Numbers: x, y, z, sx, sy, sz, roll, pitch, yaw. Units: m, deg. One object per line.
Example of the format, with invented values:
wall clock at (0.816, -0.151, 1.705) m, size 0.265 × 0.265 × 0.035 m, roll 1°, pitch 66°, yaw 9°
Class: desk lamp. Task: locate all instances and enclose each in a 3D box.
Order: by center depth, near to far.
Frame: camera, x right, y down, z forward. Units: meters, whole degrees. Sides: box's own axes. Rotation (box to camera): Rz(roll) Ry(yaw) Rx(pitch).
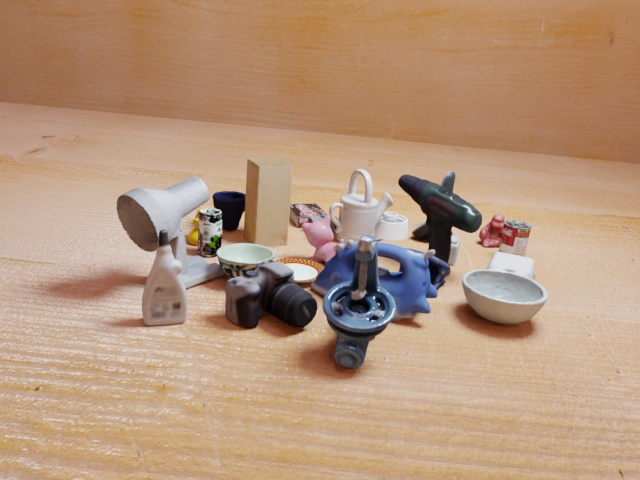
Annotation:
desk lamp at (-0.294, -0.014, 1.146) m, size 0.117 × 0.213 × 0.204 m, roll 19°, pitch 24°, yaw 33°

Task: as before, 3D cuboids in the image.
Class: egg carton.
egg carton at (0.428, 0.080, 1.289) m, size 0.107 × 0.069 × 0.151 m, roll 13°, pitch 21°, yaw 19°

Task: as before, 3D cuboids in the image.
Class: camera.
camera at (-0.081, 0.102, 1.045) m, size 0.144 × 0.101 × 0.136 m, roll -13°, pitch 27°, yaw -42°

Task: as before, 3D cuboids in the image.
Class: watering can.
watering can at (0.107, -0.090, 1.492) m, size 0.100 × 0.194 × 0.173 m, roll 22°, pitch 26°, yaw 39°

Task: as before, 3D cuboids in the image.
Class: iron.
iron at (0.106, 0.063, 1.144) m, size 0.257 × 0.141 × 0.119 m, roll 12°, pitch 21°, yaw 17°

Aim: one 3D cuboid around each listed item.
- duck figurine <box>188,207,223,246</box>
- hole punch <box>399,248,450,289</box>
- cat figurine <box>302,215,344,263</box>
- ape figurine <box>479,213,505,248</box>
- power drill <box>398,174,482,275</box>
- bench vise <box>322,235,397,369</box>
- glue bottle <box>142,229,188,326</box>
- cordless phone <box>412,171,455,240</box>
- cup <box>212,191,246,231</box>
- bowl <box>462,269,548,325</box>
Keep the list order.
duck figurine at (-0.281, -0.040, 1.411) m, size 0.077 × 0.086 × 0.105 m, roll 13°, pitch 21°, yaw 20°
hole punch at (0.225, 0.056, 1.271) m, size 0.108 × 0.091 × 0.101 m, roll 16°, pitch 23°, yaw 28°
cat figurine at (0.012, 0.005, 1.317) m, size 0.067 × 0.118 × 0.127 m, roll -10°, pitch 25°, yaw -37°
ape figurine at (0.482, -0.029, 1.573) m, size 0.077 × 0.092 × 0.076 m, roll 15°, pitch 22°, yaw 25°
power drill at (0.265, -0.032, 1.352) m, size 0.228 × 0.208 × 0.076 m, roll 22°, pitch 26°, yaw 39°
bench vise at (0.063, 0.079, 0.971) m, size 0.121 × 0.220 × 0.207 m, roll 3°, pitch 20°, yaw -6°
glue bottle at (-0.269, 0.064, 0.994) m, size 0.078 × 0.173 × 0.037 m, roll -1°, pitch 21°, yaw -18°
cordless phone at (0.323, -0.094, 1.576) m, size 0.094 × 0.185 × 0.148 m, roll 14°, pitch 22°, yaw 24°
cup at (-0.224, -0.074, 1.506) m, size 0.118 × 0.095 × 0.091 m, roll 3°, pitch 20°, yaw -5°
bowl at (0.363, 0.122, 1.146) m, size 0.167 × 0.075 × 0.167 m, roll 5°, pitch 20°, yaw -1°
